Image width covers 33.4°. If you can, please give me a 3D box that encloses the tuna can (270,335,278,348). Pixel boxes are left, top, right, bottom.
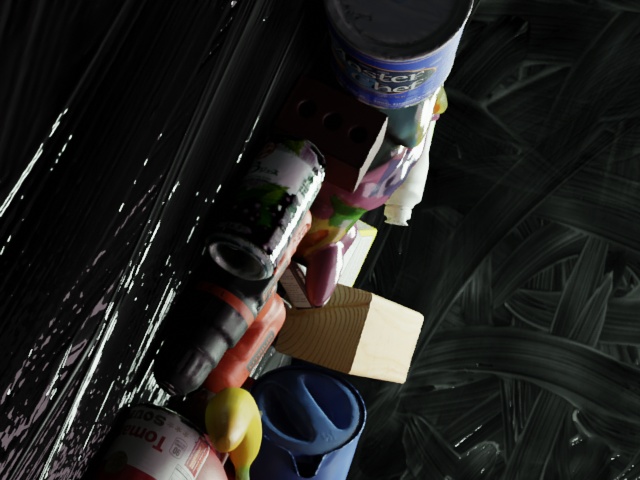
[{"bbox_3d":[-0.039,0.104,1.258,0.086,0.086,0.033,104,11,-67],"label":"tuna can"}]

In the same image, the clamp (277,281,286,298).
[{"bbox_3d":[-0.077,0.096,1.101,0.171,0.039,0.120,-63,180,12],"label":"clamp"}]

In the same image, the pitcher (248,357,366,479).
[{"bbox_3d":[-0.032,0.265,1.245,0.149,0.145,0.243,-30,143,-41],"label":"pitcher"}]

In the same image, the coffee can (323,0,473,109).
[{"bbox_3d":[0.054,-0.162,0.779,0.103,0.103,0.140,-64,175,-5],"label":"coffee can"}]

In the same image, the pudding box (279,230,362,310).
[{"bbox_3d":[-0.007,0.001,1.088,0.090,0.039,0.113,60,40,-32],"label":"pudding box"}]

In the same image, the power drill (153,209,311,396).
[{"bbox_3d":[-0.073,0.067,0.873,0.184,0.057,0.188,-55,173,-23],"label":"power drill"}]

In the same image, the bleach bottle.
[{"bbox_3d":[0.108,-0.143,1.243,0.102,0.068,0.251,57,42,-85],"label":"bleach bottle"}]

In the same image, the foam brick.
[{"bbox_3d":[0.007,-0.082,0.832,0.053,0.078,0.051,-62,176,-20],"label":"foam brick"}]

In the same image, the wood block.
[{"bbox_3d":[0.039,0.103,1.206,0.205,0.091,0.090,27,80,-67],"label":"wood block"}]

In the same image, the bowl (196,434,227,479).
[{"bbox_3d":[-0.124,0.237,0.863,0.161,0.055,0.162,-36,145,-31],"label":"bowl"}]

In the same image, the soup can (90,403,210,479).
[{"bbox_3d":[-0.131,0.179,0.773,0.102,0.068,0.069,-61,174,-31],"label":"soup can"}]

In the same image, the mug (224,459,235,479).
[{"bbox_3d":[-0.143,0.292,1.190,0.117,0.093,0.081,-34,-174,11],"label":"mug"}]

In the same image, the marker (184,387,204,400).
[{"bbox_3d":[-0.130,0.174,1.047,0.020,0.020,0.121,-57,171,-54],"label":"marker"}]

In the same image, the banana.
[{"bbox_3d":[-0.066,0.153,0.863,0.198,0.037,0.069,83,-7,-68],"label":"banana"}]

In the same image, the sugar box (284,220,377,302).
[{"bbox_3d":[-0.002,0.022,1.222,0.176,0.048,0.093,0,117,-63],"label":"sugar box"}]

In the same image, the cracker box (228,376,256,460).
[{"bbox_3d":[-0.122,0.273,1.333,0.164,0.072,0.213,85,31,-81],"label":"cracker box"}]
